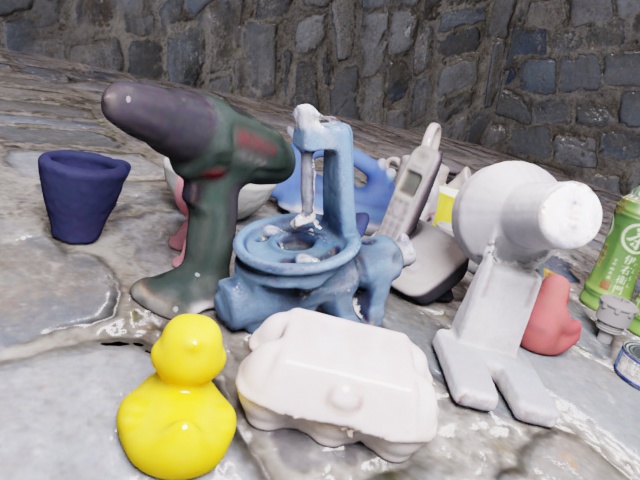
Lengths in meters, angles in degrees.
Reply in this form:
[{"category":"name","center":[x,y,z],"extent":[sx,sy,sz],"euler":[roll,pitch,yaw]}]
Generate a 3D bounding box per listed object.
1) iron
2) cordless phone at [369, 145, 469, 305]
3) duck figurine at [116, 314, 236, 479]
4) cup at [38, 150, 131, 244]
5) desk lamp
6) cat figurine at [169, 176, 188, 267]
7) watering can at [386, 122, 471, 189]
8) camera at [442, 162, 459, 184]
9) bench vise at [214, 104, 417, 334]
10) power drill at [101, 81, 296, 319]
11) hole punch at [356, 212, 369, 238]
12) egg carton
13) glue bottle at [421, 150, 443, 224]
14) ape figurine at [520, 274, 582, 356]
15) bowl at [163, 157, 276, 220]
[{"category":"iron","center":[0.041,-0.098,0.978],"extent":[0.258,0.141,0.118],"euler":[13,17,-5]},{"category":"cordless phone","center":[0.134,-0.022,0.741],"extent":[0.094,0.185,0.147],"euler":[1,22,-37]},{"category":"duck figurine","center":[-0.088,0.093,0.373],"extent":[0.078,0.086,0.104],"euler":[9,18,-16]},{"category":"cup","center":[-0.265,-0.048,0.655],"extent":[0.091,0.095,0.118],"euler":[20,18,17]},{"category":"desk lamp","center":[0.194,0.033,0.568],"extent":[0.118,0.213,0.203],"euler":[13,17,-3]},{"category":"cat figurine","center":[-0.139,-0.036,0.681],"extent":[0.067,0.118,0.127],"euler":[6,19,-25]},{"category":"watering can","center":[0.215,-0.137,1.149],"extent":[0.173,0.194,0.101],"euler":[14,17,0]},{"category":"camera","center":[0.271,-0.122,1.306],"extent":[0.143,0.101,0.136],"euler":[7,19,-23]},{"category":"bench vise","center":[0.007,-0.017,0.565],"extent":[0.121,0.220,0.208],"euler":[27,22,36]},{"category":"power drill","center":[-0.116,-0.036,0.547],"extent":[0.075,0.208,0.230],"euler":[24,20,28]},{"category":"hole punch","center":[0.007,0.003,0.721],"extent":[0.101,0.091,0.109],"euler":[16,17,5]},{"category":"egg carton","center":[0.014,0.108,0.435],"extent":[0.150,0.069,0.107],"euler":[14,17,-2]},{"category":"glue bottle","center":[0.160,-0.055,0.885],"extent":[0.037,0.173,0.078],"euler":[21,19,21]},{"category":"ape figurine","center":[0.269,0.084,0.674],"extent":[0.076,0.092,0.077],"euler":[-3,24,-43]},{"category":"bowl","center":[-0.153,-0.071,0.851],"extent":[0.167,0.075,0.167],"euler":[13,17,-4]}]
